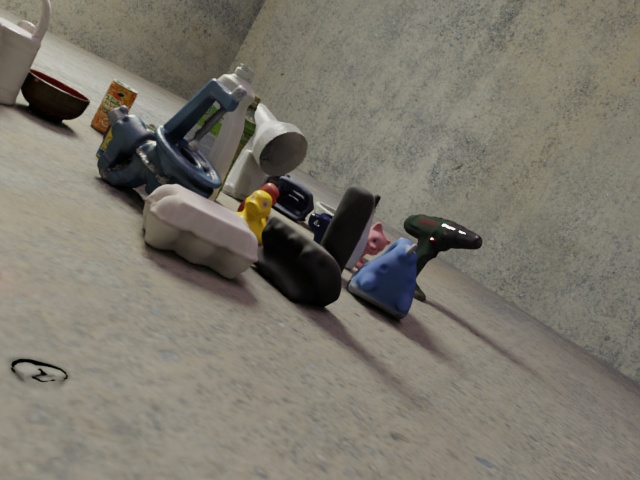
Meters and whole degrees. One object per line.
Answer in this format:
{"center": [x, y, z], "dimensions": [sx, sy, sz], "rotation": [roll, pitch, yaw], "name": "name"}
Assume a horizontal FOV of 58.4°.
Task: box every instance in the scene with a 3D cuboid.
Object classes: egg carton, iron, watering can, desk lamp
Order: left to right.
{"center": [-0.505, -0.329, 0.922], "dimensions": [0.101, 0.194, 0.172], "rotation": [24, 11, -38], "name": "watering can"}
{"center": [-0.152, -0.012, 0.732], "dimensions": [0.151, 0.069, 0.107], "rotation": [26, 10, -28], "name": "egg carton"}
{"center": [-0.148, -0.195, 1.304], "dimensions": [0.202, 0.213, 0.118], "rotation": [38, 11, 39], "name": "desk lamp"}
{"center": [0.136, 0.051, 1.107], "dimensions": [0.118, 0.141, 0.258], "rotation": [30, 9, -2], "name": "iron"}

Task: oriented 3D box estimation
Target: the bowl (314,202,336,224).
{"center": [0.046, -0.027, 1.466], "dimensions": [0.167, 0.074, 0.167], "rotation": [30, 9, -5], "name": "bowl"}

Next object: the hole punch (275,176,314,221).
{"center": [-0.069, -0.108, 1.490], "dimensions": [0.108, 0.091, 0.101], "rotation": [32, 9, 12], "name": "hole punch"}

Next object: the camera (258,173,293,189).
{"center": [-0.150, -0.176, 1.567], "dimensions": [0.136, 0.101, 0.144], "rotation": [37, 11, 37], "name": "camera"}

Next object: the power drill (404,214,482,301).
{"center": [0.268, 0.038, 1.406], "dimensions": [0.076, 0.208, 0.228], "rotation": [24, 11, -39], "name": "power drill"}

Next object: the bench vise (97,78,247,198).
{"center": [-0.213, -0.153, 0.824], "dimensions": [0.207, 0.219, 0.121], "rotation": [30, 9, -6], "name": "bench vise"}

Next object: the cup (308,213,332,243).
{"center": [0.010, 0.004, 1.105], "dimensions": [0.118, 0.095, 0.091], "rotation": [24, 11, -37], "name": "cup"}

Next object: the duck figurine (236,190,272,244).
{"center": [-0.113, -0.046, 1.001], "dimensions": [0.077, 0.086, 0.105], "rotation": [32, 9, 9], "name": "duck figurine"}

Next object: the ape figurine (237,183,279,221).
{"center": [-0.112, -0.067, 1.109], "dimensions": [0.076, 0.092, 0.078], "rotation": [33, 9, 13], "name": "ape figurine"}

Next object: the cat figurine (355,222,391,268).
{"center": [0.100, 0.001, 1.346], "dimensions": [0.128, 0.117, 0.067], "rotation": [30, 9, -4], "name": "cat figurine"}

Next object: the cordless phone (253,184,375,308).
{"center": [-0.004, -0.010, 0.837], "dimensions": [0.147, 0.185, 0.094], "rotation": [35, 10, 29], "name": "cordless phone"}

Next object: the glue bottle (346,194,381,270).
{"center": [0.084, -0.025, 1.255], "dimensions": [0.037, 0.173, 0.077], "rotation": [22, 12, -45], "name": "glue bottle"}
